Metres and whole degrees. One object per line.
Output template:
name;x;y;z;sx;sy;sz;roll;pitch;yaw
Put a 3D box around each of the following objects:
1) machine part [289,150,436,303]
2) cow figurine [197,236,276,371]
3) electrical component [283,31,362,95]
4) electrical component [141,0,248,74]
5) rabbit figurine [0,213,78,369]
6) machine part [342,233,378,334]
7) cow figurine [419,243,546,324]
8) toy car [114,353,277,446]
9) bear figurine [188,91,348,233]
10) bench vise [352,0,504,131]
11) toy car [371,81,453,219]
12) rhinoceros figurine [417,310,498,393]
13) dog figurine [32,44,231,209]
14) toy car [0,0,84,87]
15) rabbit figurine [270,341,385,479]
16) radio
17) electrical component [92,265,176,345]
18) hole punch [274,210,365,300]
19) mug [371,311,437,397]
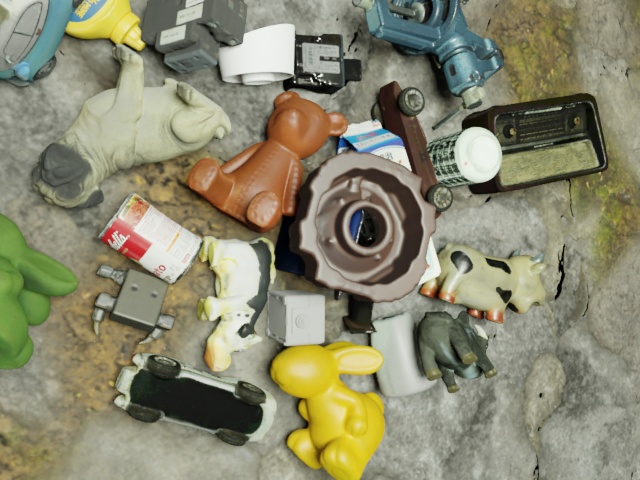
machine part;0.049;-0.014;0.626;0.179;0.056;0.179;1;86;-21
cow figurine;-0.103;0.079;0.681;0.098;0.068;0.167;1;91;-28
electrical component;0.010;-0.238;0.734;0.119;0.048;0.074;1;90;-20
electrical component;-0.145;-0.264;0.624;0.058;0.115;0.134;23;71;-56
rabbit figurine;-0.336;0.037;0.549;0.159;0.121;0.170;29;36;-42
machine part;0.056;0.058;0.739;0.039;0.084;0.138;-3;101;-22
cow figurine;0.261;0.059;0.820;0.195;0.085;0.127;21;88;-19
toy car;-0.151;0.198;0.666;0.201;0.056;0.073;23;88;-19
bear figurine;-0.053;-0.107;0.667;0.120;0.132;0.196;32;84;9
bench vise;0.144;-0.283;0.738;0.240;0.129;0.223;-3;83;-39
toy car;0.132;-0.124;0.762;0.053;0.089;0.202;-19;96;-21
rhinoceros figurine;0.189;0.150;0.754;0.073;0.112;0.190;-34;147;18
dog figurine;-0.215;-0.105;0.627;0.172;0.121;0.190;27;94;-17
toy car;-0.318;-0.230;0.545;0.109;0.103;0.161;39;112;-20
rabbit figurine;0.013;0.199;0.698;0.162;0.122;0.173;-42;104;-20
radio;0.342;-0.154;0.854;0.230;0.073;0.131;-12;95;-22
electrical component;-0.224;0.080;0.644;0.102;0.045;0.078;18;55;-24
hole punch;-0.001;-0.002;0.698;0.092;0.116;0.142;18;83;-13
mug;0.121;0.155;0.767;0.109;0.081;0.107;-16;90;-45
